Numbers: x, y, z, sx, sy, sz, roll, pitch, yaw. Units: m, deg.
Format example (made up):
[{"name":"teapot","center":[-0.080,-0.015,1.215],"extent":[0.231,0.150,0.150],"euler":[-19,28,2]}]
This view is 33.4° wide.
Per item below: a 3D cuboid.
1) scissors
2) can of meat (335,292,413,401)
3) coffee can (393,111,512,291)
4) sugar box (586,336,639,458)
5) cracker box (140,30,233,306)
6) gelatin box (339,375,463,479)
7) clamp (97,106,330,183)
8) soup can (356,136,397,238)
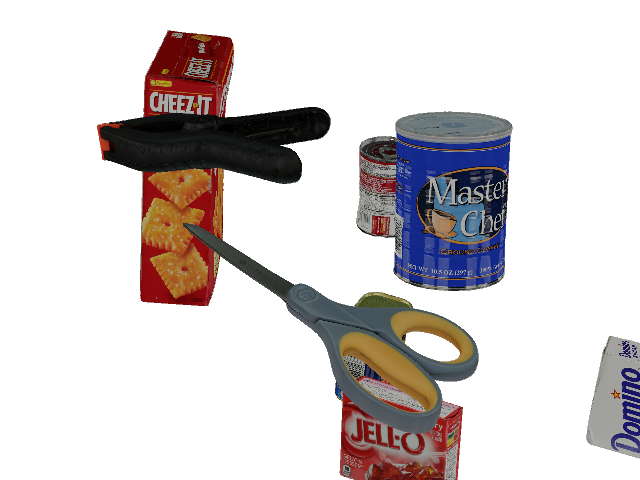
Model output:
[{"name":"scissors","center":[0.011,0.035,0.620],"extent":[0.096,0.016,0.202],"euler":[-16,45,-33]},{"name":"can of meat","center":[0.054,0.116,1.120],"extent":[0.057,0.084,0.102],"euler":[15,29,18]},{"name":"coffee can","center":[0.118,-0.037,0.962],"extent":[0.103,0.140,0.103],"euler":[0,18,0]},{"name":"sugar box","center":[0.319,0.149,0.894],"extent":[0.176,0.093,0.048],"euler":[12,24,18]},{"name":"cracker box","center":[-0.123,-0.070,0.994],"extent":[0.072,0.214,0.164],"euler":[5,24,-3]},{"name":"gelatin box","center":[0.057,0.146,0.777],"extent":[0.089,0.073,0.030],"euler":[13,21,32]},{"name":"clamp","center":[-0.076,-0.075,0.787],"extent":[0.172,0.039,0.120],"euler":[8,19,18]},{"name":"soup can","center":[0.077,-0.062,1.254],"extent":[0.068,0.102,0.068],"euler":[2,28,-1]}]
